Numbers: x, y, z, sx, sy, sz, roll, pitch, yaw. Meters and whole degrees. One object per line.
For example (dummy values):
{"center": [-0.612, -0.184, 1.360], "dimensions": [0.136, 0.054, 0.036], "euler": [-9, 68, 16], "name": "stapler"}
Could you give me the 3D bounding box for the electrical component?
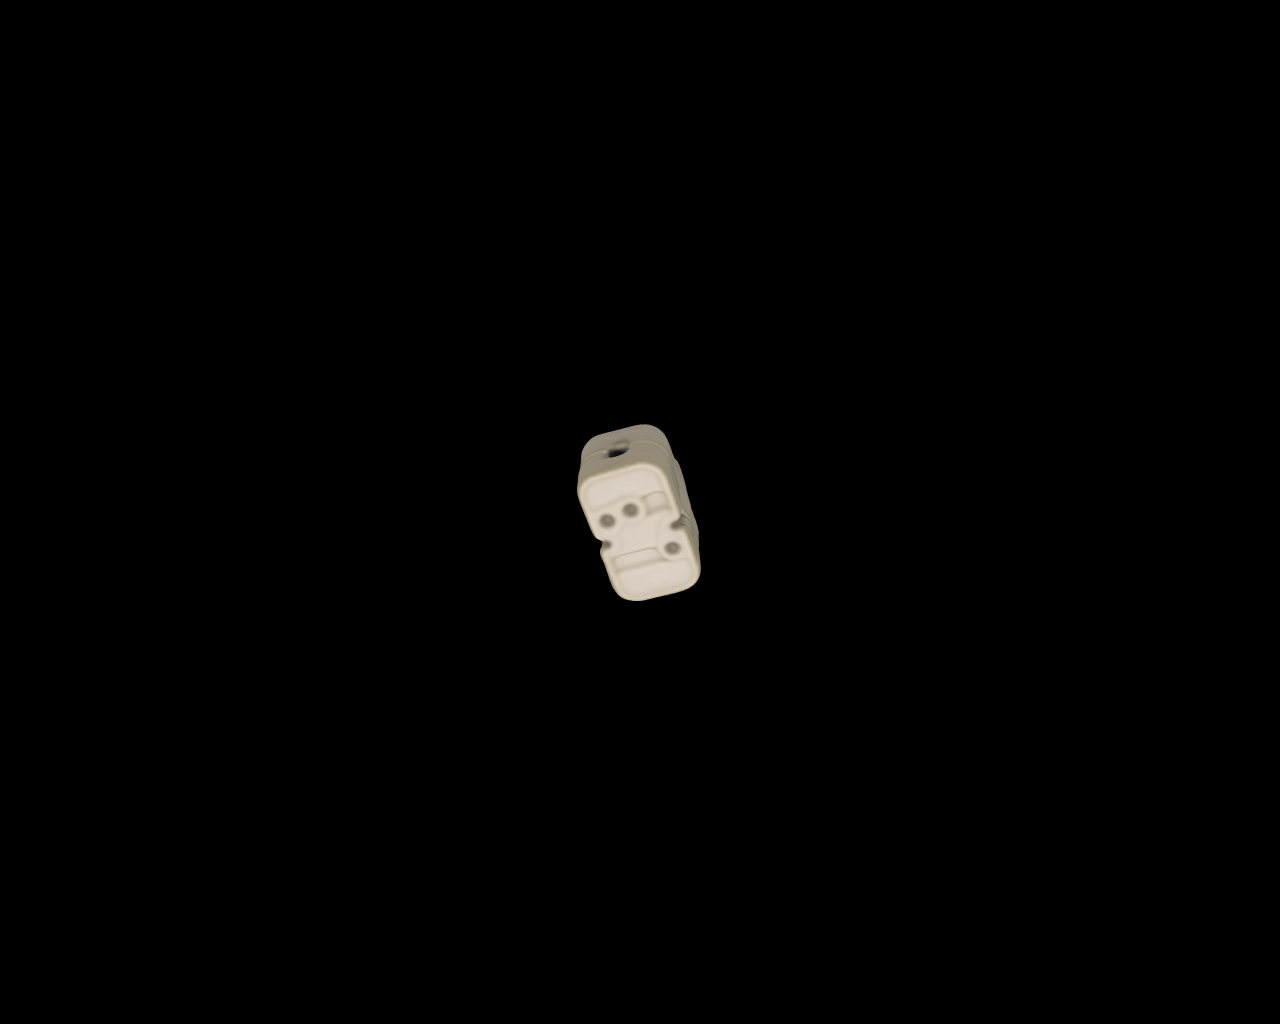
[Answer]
{"center": [0.001, -0.003, 0.650], "dimensions": [0.054, 0.095, 0.059], "euler": [-15, 32, 9], "name": "electrical component"}
